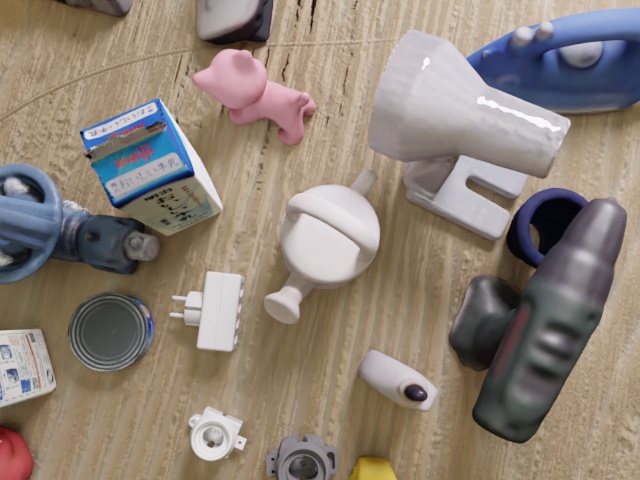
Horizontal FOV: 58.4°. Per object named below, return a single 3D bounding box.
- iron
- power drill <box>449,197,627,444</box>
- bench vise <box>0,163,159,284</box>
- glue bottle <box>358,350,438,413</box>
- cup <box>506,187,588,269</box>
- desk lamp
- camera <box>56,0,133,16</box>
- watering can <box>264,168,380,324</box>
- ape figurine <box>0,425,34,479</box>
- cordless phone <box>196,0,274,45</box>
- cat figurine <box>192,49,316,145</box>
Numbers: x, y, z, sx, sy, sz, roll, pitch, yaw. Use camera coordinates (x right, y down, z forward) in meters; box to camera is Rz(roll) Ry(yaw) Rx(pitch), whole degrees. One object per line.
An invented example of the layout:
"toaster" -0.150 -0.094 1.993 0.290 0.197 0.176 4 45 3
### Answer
"iron" 0.285 -0.216 0.645 0.258 0.141 0.119 -5 83 -4
"power drill" 0.203 0.077 0.570 0.075 0.208 0.230 23 82 1
"bench vise" -0.270 -0.024 0.553 0.207 0.219 0.121 -8 83 -4
"glue bottle" 0.084 0.145 0.573 0.078 0.173 0.037 28 82 1
"cup" 0.248 0.008 0.639 0.091 0.095 0.118 6 83 -2
"desk lamp" 0.146 -0.101 0.587 0.203 0.213 0.118 26 82 1
"camera" -0.282 -0.351 0.653 0.143 0.100 0.137 16 82 -1
"watering can" 0.007 0.003 0.577 0.101 0.194 0.173 11 82 -1
"ape figurine" -0.343 0.235 0.581 0.076 0.092 0.078 35 83 2
"cordless phone" -0.096 -0.308 0.615 0.094 0.185 0.148 2 83 -2
"cat figurine" -0.069 -0.166 0.632 0.128 0.117 0.067 18 82 0
